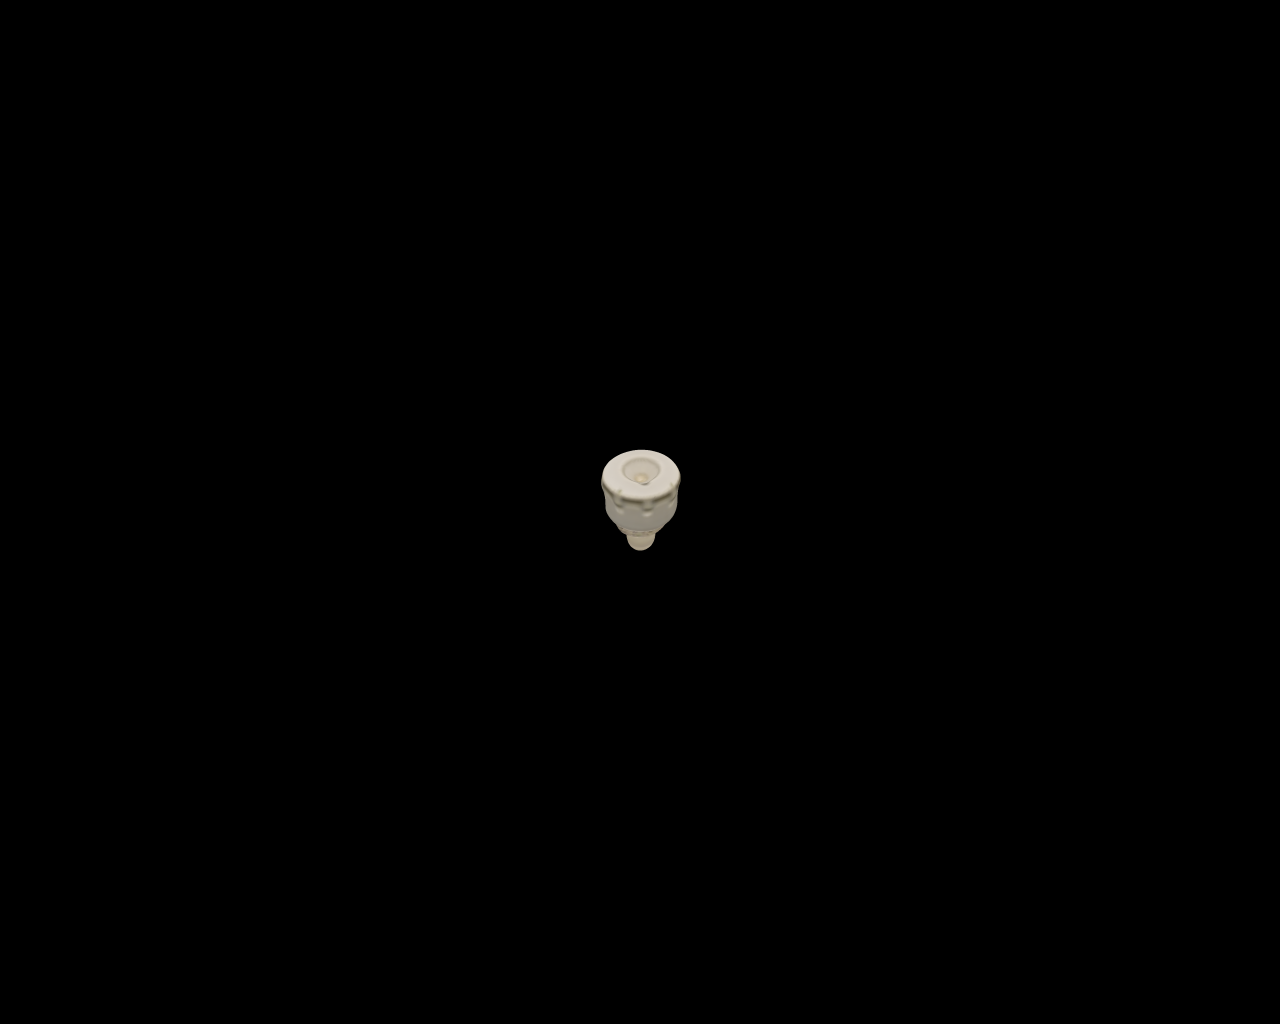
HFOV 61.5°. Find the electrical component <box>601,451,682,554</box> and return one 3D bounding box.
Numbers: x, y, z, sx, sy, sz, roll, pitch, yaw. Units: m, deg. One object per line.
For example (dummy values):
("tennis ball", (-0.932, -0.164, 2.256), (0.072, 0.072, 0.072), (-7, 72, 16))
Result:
("electrical component", (0.001, -0.003, 0.650), (0.048, 0.062, 0.048), (0, 40, 0))
